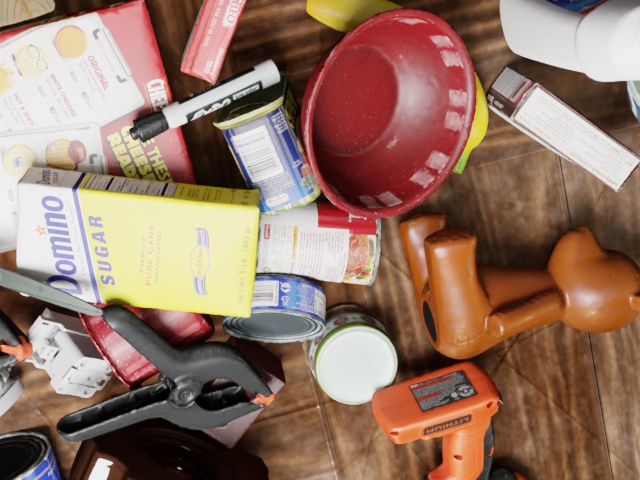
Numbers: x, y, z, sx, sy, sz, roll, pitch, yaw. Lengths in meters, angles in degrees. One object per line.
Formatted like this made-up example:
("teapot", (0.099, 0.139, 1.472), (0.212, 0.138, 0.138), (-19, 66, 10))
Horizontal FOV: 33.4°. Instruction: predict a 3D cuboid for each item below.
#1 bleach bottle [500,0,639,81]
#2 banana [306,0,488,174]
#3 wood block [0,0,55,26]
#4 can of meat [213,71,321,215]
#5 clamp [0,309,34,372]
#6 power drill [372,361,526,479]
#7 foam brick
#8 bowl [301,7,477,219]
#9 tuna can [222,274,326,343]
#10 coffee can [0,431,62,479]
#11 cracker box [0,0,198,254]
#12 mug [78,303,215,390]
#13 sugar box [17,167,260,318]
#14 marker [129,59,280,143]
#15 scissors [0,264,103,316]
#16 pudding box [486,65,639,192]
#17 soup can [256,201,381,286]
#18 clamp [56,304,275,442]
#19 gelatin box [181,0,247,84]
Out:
("bleach bottle", (0.209, -0.155, 0.762), (0.102, 0.251, 0.068), (-16, 108, -2))
("banana", (0.077, -0.141, 0.864), (0.069, 0.037, 0.197), (-43, 106, 6))
("wood block", (-0.307, -0.185, 0.747), (0.206, 0.090, 0.091), (-4, 109, 15))
("can of meat", (-0.038, -0.076, 0.837), (0.057, 0.102, 0.084), (-20, 111, 9))
("clamp", (-0.334, 0.077, 0.844), (0.210, 0.036, 0.164), (17, 91, 5))
("power drill", (0.095, 0.205, 0.936), (0.184, 0.057, 0.187), (-19, 127, -9))
("foam brick", (-0.074, 0.128, 0.919), (0.053, 0.051, 0.078), (36, 99, -15))
("bowl", (0.042, -0.100, 0.816), (0.161, 0.055, 0.162), (-15, 117, -31))
("tuna can", (-0.037, 0.058, 0.885), (0.086, 0.086, 0.034), (5, 68, -8))
("coffee can", (-0.259, 0.250, 0.908), (0.103, 0.103, 0.140), (-14, 107, -2))
("cracker box", (-0.217, -0.085, 0.830), (0.213, 0.072, 0.164), (-15, 109, -3))
("mug", (-0.145, 0.056, 0.869), (0.081, 0.093, 0.117), (-33, 117, -1))
("sugar box", (-0.135, 0.002, 0.797), (0.176, 0.048, 0.093), (4, 112, -4))
("marker", (-0.087, -0.104, 0.801), (0.121, 0.020, 0.020), (-26, 108, -13))
("scissors", (-0.259, 0.036, 0.794), (0.202, 0.016, 0.096), (32, 114, 9))
("pudding box", (0.195, -0.091, 0.865), (0.113, 0.090, 0.039), (30, 101, -14))
("soup can", (-0.006, 0.001, 0.881), (0.102, 0.068, 0.068), (4, 106, -7))
("clamp", (-0.120, 0.120, 0.839), (0.171, 0.039, 0.120), (22, 114, -33))
("gelatin box", (-0.080, -0.162, 0.812), (0.030, 0.089, 0.073), (20, 103, -12))
